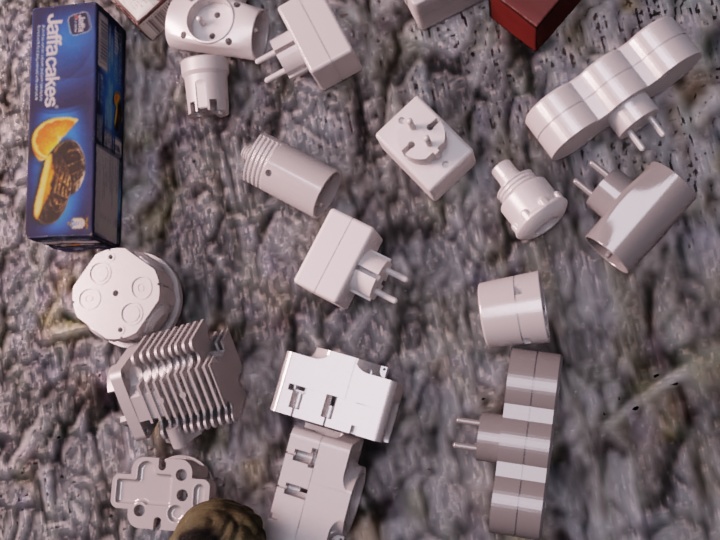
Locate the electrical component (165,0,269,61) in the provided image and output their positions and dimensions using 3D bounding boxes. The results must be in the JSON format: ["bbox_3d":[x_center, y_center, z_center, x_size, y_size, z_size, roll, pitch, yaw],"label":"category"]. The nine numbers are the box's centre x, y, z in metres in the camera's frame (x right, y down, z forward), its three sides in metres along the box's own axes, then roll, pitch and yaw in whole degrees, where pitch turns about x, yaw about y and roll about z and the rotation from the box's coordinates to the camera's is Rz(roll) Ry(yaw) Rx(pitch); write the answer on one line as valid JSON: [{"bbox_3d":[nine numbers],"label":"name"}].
[{"bbox_3d":[-0.117,-0.221,0.909,0.077,0.044,0.079,10,83,12],"label":"electrical component"}]

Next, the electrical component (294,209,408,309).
[{"bbox_3d":[0.000,0.000,0.849,0.077,0.047,0.065,27,86,13],"label":"electrical component"}]

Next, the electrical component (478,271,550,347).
[{"bbox_3d":[0.117,0.031,0.820,0.047,0.055,0.055,-9,79,12],"label":"electrical component"}]

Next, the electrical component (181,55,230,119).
[{"bbox_3d":[-0.129,-0.153,0.903,0.040,0.040,0.046,-6,86,9],"label":"electrical component"}]

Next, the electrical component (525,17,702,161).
[{"bbox_3d":[0.205,-0.126,0.830,0.138,0.052,0.073,-34,77,3],"label":"electrical component"}]

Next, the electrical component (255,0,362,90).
[{"bbox_3d":[-0.049,-0.182,0.888,0.077,0.047,0.065,-28,77,5],"label":"electrical component"}]

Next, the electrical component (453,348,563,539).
[{"bbox_3d":[0.107,0.127,0.806,0.074,0.052,0.138,7,82,11],"label":"electrical component"}]

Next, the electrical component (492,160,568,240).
[{"bbox_3d":[0.127,-0.058,0.838,0.048,0.048,0.062,-36,70,3],"label":"electrical component"}]

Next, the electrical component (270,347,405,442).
[{"bbox_3d":[-0.015,0.094,0.835,0.089,0.050,0.055,15,84,12],"label":"electrical component"}]

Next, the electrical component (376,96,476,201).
[{"bbox_3d":[0.050,-0.100,0.842,0.047,0.077,0.065,-43,76,1],"label":"electrical component"}]

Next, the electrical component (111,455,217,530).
[{"bbox_3d":[-0.147,0.174,0.842,0.078,0.057,0.058,2,81,11],"label":"electrical component"}]

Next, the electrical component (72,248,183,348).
[{"bbox_3d":[-0.190,0.022,0.878,0.080,0.051,0.080,-2,80,10],"label":"electrical component"}]

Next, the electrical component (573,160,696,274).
[{"bbox_3d":[0.200,-0.051,0.823,0.079,0.044,0.077,42,90,14],"label":"electrical component"}]

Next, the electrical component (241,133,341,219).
[{"bbox_3d":[-0.061,-0.079,0.876,0.081,0.043,0.043,28,87,14],"label":"electrical component"}]

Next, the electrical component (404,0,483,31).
[{"bbox_3d":[0.075,-0.250,0.870,0.096,0.061,0.061,-26,77,5],"label":"electrical component"}]

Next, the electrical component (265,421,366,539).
[{"bbox_3d":[-0.030,0.168,0.821,0.056,0.050,0.089,15,91,12],"label":"electrical component"}]
